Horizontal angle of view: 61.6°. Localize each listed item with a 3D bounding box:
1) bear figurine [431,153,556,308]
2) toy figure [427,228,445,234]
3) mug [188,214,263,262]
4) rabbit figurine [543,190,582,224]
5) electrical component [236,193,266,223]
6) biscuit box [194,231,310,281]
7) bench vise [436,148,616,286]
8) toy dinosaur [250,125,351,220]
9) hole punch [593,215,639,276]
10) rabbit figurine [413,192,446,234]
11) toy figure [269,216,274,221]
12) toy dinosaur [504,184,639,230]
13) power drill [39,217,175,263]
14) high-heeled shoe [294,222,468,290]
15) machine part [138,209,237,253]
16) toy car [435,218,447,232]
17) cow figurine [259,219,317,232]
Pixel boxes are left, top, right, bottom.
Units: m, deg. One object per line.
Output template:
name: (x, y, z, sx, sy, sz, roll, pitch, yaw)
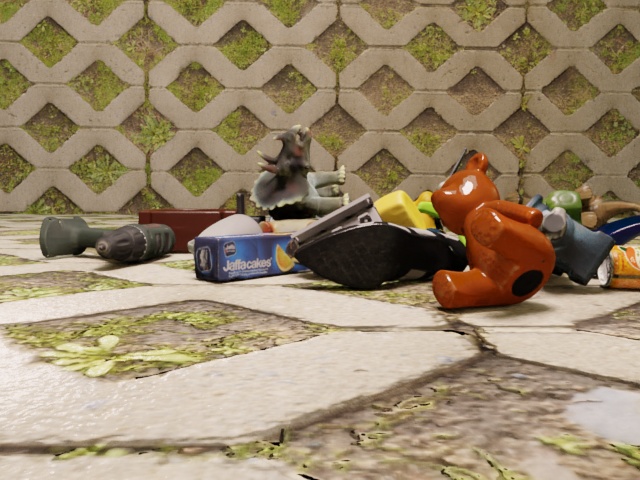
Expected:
bear figurine: (0.172, -0.020, 0.611, 0.132, 0.120, 0.196, 9, 37, -29)
toy figure: (0.181, 0.013, 0.916, 0.064, 0.057, 0.154, -15, 1, 29)
mug: (-0.156, 0.008, 0.829, 0.110, 0.080, 0.107, 7, 16, 20)
rabbit figurine: (0.392, -0.023, 1.005, 0.170, 0.121, 0.159, -4, -2, 18)
electrical component: (-0.131, -0.029, 1.017, 0.048, 0.119, 0.075, 0, 2, 4)
biscuit box: (-0.083, 0.020, 0.785, 0.063, 0.059, 0.202, 5, 7, 44)
bench vise: (0.259, -0.020, 0.730, 0.241, 0.128, 0.223, 35, 12, 24)
toy dinosaur: (-0.044, -0.077, 1.105, 0.192, 0.131, 0.404, -1, -18, -5)
hole punch: (0.446, 0.010, 0.811, 0.116, 0.092, 0.142, -2, 8, 17)
rabbit figurine: (0.153, -0.033, 1.080, 0.163, 0.121, 0.173, -2, 3, 36)
toy figure: (-0.082, -0.034, 1.309, 0.089, 0.082, 0.180, -2, 2, -4)
toy dinosaur: (0.492, -0.035, 1.171, 0.198, 0.105, 0.472, 14, -11, -37)
power drill: (-0.374, -0.002, 0.927, 0.207, 0.086, 0.232, -2, 2, 17)
high-heeled shoe: (0.087, 0.018, 0.728, 0.249, 0.086, 0.145, 6, 3, -6)
machine part: (-0.270, -0.023, 1.134, 0.201, 0.087, 0.201, -2, 5, -7)
toy car: (0.197, -0.022, 1.219, 0.202, 0.073, 0.056, -2, 5, -20)
cow figurine: (-0.002, -0.003, 0.963, 0.195, 0.085, 0.127, -2, 5, 20)
